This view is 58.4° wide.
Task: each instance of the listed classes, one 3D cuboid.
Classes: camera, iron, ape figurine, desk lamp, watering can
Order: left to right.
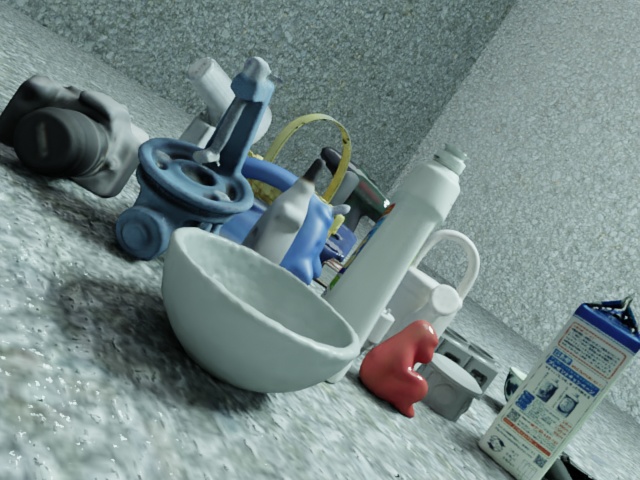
[{"bbox_3d":[-0.271,-0.120,0.608,0.143,0.101,0.137,33,7,-4],"label":"camera"},{"bbox_3d":[-0.216,-0.218,1.072,0.117,0.213,0.204,39,8,37],"label":"desk lamp"},{"bbox_3d":[-0.091,-0.049,0.778,0.258,0.141,0.119,34,7,4],"label":"iron"},{"bbox_3d":[0.091,0.127,0.608,0.076,0.092,0.078,34,7,2],"label":"ape figurine"},{"bbox_3d":[0.148,0.078,0.787,0.101,0.194,0.172,30,7,-25],"label":"watering can"}]

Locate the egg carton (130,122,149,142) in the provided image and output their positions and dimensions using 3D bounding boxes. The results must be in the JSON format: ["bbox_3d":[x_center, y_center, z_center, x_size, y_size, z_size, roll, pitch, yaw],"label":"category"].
[{"bbox_3d":[-0.293,-0.137,0.751,0.107,0.069,0.150,34,7,2],"label":"egg carton"}]

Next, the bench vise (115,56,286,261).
[{"bbox_3d":[-0.117,-0.088,0.601,0.122,0.219,0.207,32,7,-15],"label":"bench vise"}]

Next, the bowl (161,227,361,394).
[{"bbox_3d":[-0.056,0.064,0.436,0.167,0.074,0.167,33,7,-4],"label":"bowl"}]

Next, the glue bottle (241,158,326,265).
[{"bbox_3d":[-0.045,-0.012,0.603,0.037,0.173,0.078,31,7,-20],"label":"glue bottle"}]

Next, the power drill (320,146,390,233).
[{"bbox_3d":[0.050,-0.073,1.317,0.229,0.208,0.076,34,7,3],"label":"power drill"}]

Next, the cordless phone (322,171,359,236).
[{"bbox_3d":[-0.005,-0.081,1.218,0.093,0.185,0.148,38,8,35],"label":"cordless phone"}]

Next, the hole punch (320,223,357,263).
[{"bbox_3d":[0.010,0.004,1.089,0.108,0.091,0.101,34,7,2],"label":"hole punch"}]
